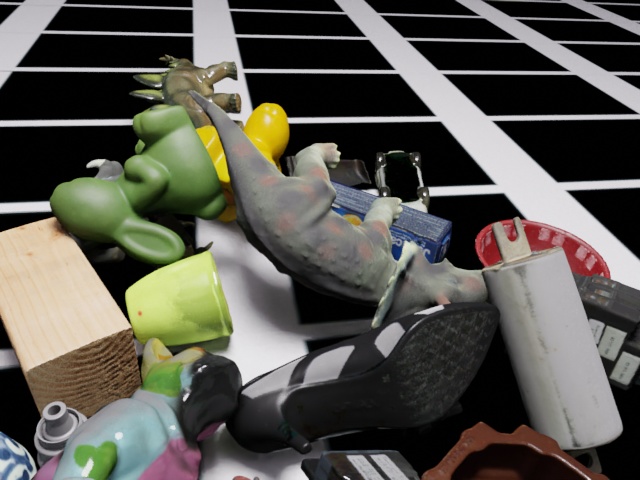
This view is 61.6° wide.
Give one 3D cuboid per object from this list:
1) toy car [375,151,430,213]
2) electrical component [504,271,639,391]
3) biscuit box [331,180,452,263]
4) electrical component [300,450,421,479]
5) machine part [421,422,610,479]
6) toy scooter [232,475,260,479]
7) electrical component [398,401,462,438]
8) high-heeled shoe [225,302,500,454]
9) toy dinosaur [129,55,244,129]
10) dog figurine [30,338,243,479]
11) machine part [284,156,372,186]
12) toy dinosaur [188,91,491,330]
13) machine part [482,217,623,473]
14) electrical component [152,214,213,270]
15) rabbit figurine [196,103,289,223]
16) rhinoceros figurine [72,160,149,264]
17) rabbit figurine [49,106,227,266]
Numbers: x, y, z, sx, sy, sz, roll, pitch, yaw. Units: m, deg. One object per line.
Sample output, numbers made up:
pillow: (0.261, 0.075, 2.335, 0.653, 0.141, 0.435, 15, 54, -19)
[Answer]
toy car: (0.125, -0.084, 0.834, 0.074, 0.056, 0.202, 0, 35, 3)
electrical component: (0.271, 0.094, 0.554, 0.134, 0.114, 0.058, 25, 41, 26)
biscuit box: (0.074, -0.019, 0.733, 0.203, 0.059, 0.063, 22, 38, 22)
electrical component: (0.031, 0.179, 0.383, 0.075, 0.047, 0.119, 14, 9, -28)
machine part: (0.156, 0.228, 0.408, 0.179, 0.056, 0.179, 4, 36, -3)
toy scooter: (-0.025, 0.229, 0.372, 0.184, 0.075, 0.135, 3, 32, 3)
electrical component: (0.086, 0.160, 0.521, 0.094, 0.021, 0.063, -10, 39, -21)
high-heeled shoe: (0.036, 0.117, 0.489, 0.249, 0.086, 0.145, -24, 10, -23)
toy dinosaur: (-0.249, -0.279, 1.017, 0.199, 0.104, 0.472, -6, 33, -9)
dog figurine: (-0.152, 0.167, 0.410, 0.191, 0.108, 0.219, -31, 14, 10)
machine part: (0.013, -0.103, 0.839, 0.139, 0.039, 0.084, -5, 73, -27)
toy dinosaur: (-0.003, -0.008, 0.570, 0.405, 0.131, 0.192, 30, 27, -6)
machine part: (0.211, 0.096, 0.492, 0.079, 0.079, 0.243, -15, 84, -25)
electrical component: (-0.188, 0.004, 0.686, 0.078, 0.045, 0.102, -45, 51, -12)
rabbit figurine: (-0.091, -0.112, 0.759, 0.122, 0.162, 0.173, 16, 59, 17)
rhinoceros figurine: (-0.292, -0.040, 0.715, 0.112, 0.073, 0.190, -4, 37, 5)
rabbit figurine: (-0.205, -0.045, 0.606, 0.170, 0.159, 0.121, -29, 8, -21)
